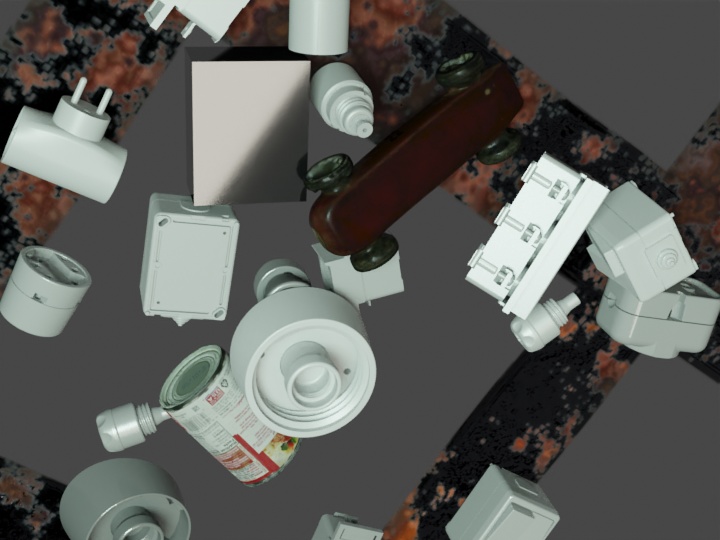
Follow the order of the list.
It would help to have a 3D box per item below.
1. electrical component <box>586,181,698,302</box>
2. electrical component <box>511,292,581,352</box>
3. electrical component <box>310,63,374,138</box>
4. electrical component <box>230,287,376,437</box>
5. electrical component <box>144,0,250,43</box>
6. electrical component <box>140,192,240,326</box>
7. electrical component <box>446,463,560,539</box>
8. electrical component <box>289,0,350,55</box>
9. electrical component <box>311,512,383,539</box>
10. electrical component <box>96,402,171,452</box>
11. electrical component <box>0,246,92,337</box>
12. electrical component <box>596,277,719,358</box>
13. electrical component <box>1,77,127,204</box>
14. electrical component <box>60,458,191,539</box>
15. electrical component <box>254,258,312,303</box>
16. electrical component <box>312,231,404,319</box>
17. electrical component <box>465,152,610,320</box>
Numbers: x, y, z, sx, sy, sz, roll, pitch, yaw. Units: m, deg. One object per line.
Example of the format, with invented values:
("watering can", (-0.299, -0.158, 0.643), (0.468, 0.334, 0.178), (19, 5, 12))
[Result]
("electrical component", (0.226, -0.019, 0.880), (0.061, 0.096, 0.061), (-32, 117, 3))
("electrical component", (0.162, 0.041, 0.924), (0.061, 0.035, 0.035), (-36, 117, -1))
("electrical component", (-0.010, -0.121, 0.788), (0.040, 0.078, 0.040), (-12, 129, -15))
("electrical component", (-0.040, 0.074, 0.804), (0.108, 0.060, 0.108), (-5, 114, -13))
("electrical component", (-0.111, -0.196, 0.746), (0.064, 0.042, 0.081), (34, 101, -28))
("electrical component", (-0.131, -0.006, 0.810), (0.062, 0.061, 0.096), (5, 111, -17))
("electrical component", (0.127, 0.238, 0.983), (0.062, 0.061, 0.096), (28, 103, -23))
("electrical component", (-0.028, -0.198, 0.766), (0.043, 0.043, 0.081), (-3, 113, -14))
("electrical component", (-0.017, 0.252, 0.948), (0.042, 0.063, 0.081), (18, 106, -20))
("electrical component", (-0.179, 0.122, 0.866), (0.061, 0.035, 0.035), (-18, 116, -10))
("electrical component", (-0.234, 0.017, 0.796), (0.055, 0.055, 0.047), (24, 108, -23))
("electrical component", (0.259, 0.038, 0.937), (0.095, 0.053, 0.059), (8, 110, -18))
("electrical component", (-0.202, -0.097, 0.762), (0.077, 0.043, 0.079), (23, 105, -22))
("electrical component", (-0.193, 0.209, 0.896), (0.099, 0.064, 0.099), (-13, 120, -24))
("electrical component", (-0.058, 0.019, 0.843), (0.045, 0.055, 0.045), (-6, 114, -13))
("electrical component", (0.000, 0.000, 0.858), (0.064, 0.042, 0.081), (-14, 116, -11))
("electrical component", (0.140, -0.030, 0.867), (0.063, 0.079, 0.121), (32, 103, 5))
